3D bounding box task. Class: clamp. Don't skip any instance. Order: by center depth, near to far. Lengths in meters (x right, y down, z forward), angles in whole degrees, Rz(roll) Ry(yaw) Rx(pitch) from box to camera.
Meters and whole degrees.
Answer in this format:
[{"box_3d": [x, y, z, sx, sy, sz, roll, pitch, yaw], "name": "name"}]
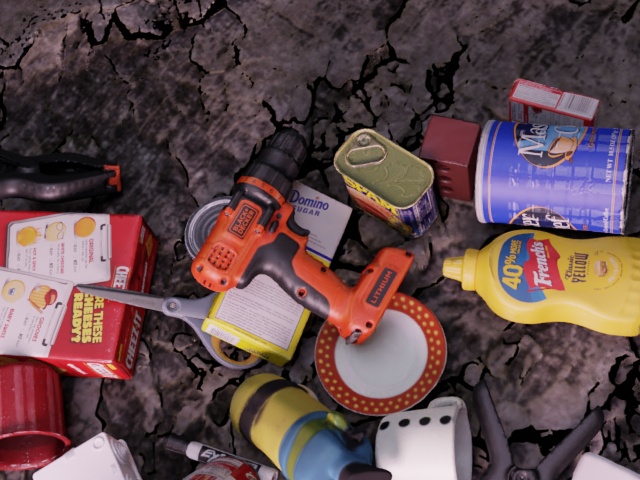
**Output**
[{"box_3d": [0.175, 0.210, 0.969, 0.120, 0.039, 0.171, 18, 71, 23], "name": "clamp"}, {"box_3d": [-0.327, -0.065, 1.177, 0.210, 0.036, 0.164, 5, 29, 8], "name": "clamp"}]

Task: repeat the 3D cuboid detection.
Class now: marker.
[{"box_3d": [-0.099, 0.213, 1.040, 0.121, 0.020, 0.020, 15, 70, 19], "name": "marker"}]

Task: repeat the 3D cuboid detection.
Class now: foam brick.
[{"box_3d": [0.135, -0.083, 1.091, 0.053, 0.078, 0.051, 14, 68, 18], "name": "foam brick"}]

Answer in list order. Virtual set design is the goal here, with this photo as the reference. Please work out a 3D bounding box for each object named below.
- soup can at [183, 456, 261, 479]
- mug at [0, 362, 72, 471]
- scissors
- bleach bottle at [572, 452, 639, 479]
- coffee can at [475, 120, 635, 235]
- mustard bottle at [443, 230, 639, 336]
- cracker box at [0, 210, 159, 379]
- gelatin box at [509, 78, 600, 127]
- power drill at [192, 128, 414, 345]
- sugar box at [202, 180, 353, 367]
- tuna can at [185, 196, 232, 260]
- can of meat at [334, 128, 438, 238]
[{"box_3d": [-0.097, 0.241, 0.971, 0.068, 0.102, 0.068, 0, 91, 12], "name": "soup can"}, {"box_3d": [-0.305, 0.180, 1.071, 0.117, 0.093, 0.081, -38, 50, 35], "name": "mug"}, {"box_3d": [-0.140, 0.086, 1.069, 0.201, 0.016, 0.096, -2, 75, -14], "name": "scissors"}, {"box_3d": [0.200, 0.308, 0.896, 0.068, 0.102, 0.251, 23, 79, 28], "name": "bleach bottle"}, {"box_3d": [0.230, -0.062, 1.042, 0.140, 0.102, 0.102, 6, 67, 18], "name": "coffee can"}, {"box_3d": [0.215, 0.036, 1.029, 0.192, 0.058, 0.096, 6, 59, 15], "name": "mustard bottle"}, {"box_3d": [-0.291, 0.056, 1.127, 0.214, 0.072, 0.164, 2, 67, 13], "name": "cracker box"}, {"box_3d": [0.237, -0.123, 1.088, 0.089, 0.073, 0.030, 19, 65, 21], "name": "gelatin box"}, {"box_3d": [-0.007, 0.001, 1.039, 0.187, 0.057, 0.184, 29, 71, 1], "name": "power drill"}, {"box_3d": [-0.042, 0.028, 1.078, 0.093, 0.048, 0.176, 26, 65, -7], "name": "sugar box"}, {"box_3d": [-0.099, -0.003, 1.131, 0.086, 0.033, 0.086, -5, 65, 10], "name": "tuna can"}, {"box_3d": [0.070, -0.055, 1.089, 0.102, 0.084, 0.057, 34, 77, 24], "name": "can of meat"}]
